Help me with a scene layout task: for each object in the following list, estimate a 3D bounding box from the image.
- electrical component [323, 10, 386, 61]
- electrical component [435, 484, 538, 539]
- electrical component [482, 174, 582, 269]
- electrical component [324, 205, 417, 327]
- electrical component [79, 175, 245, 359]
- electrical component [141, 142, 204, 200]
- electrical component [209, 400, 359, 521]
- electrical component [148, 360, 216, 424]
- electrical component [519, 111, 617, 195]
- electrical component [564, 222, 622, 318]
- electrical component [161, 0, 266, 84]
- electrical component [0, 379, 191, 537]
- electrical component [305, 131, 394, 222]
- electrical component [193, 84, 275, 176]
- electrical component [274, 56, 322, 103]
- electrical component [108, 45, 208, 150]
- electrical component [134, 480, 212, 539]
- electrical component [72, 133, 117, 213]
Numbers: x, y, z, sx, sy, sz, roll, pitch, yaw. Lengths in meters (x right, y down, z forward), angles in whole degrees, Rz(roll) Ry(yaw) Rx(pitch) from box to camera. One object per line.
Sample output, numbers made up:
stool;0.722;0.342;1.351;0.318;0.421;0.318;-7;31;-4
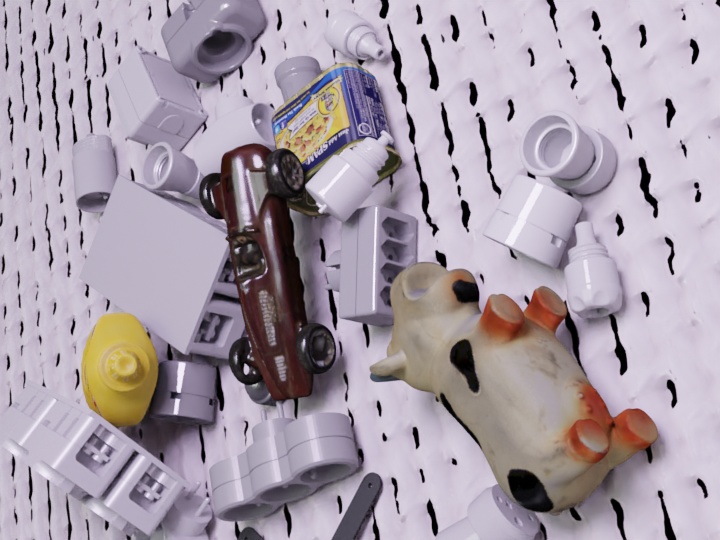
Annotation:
electrical component;-0.001;-0.190;0.889;0.061;0.035;0.035;40;106;39
electrical component;0.083;0.173;0.705;0.055;0.045;0.045;-48;51;21
electrical component;0.117;-0.033;0.725;0.055;0.055;0.047;29;94;43
electrical component;0.000;0.000;0.826;0.076;0.047;0.083;-10;73;42
electrical component;-0.166;-0.004;0.969;0.186;0.060;0.105;27;97;43
electrical component;-0.161;-0.087;0.983;0.044;0.065;0.044;-14;68;40
electrical component;-0.064;0.139;0.843;0.138;0.052;0.073;-32;57;32
electrical component;-0.152;0.106;0.932;0.055;0.055;0.047;-8;70;41
electrical component;0.139;-0.077;0.715;0.045;0.055;0.045;-13;70;40
electrical component;0.150;-0.002;0.700;0.035;0.035;0.061;-21;63;37
electrical component;-0.137;-0.224;1.008;0.095;0.054;0.059;-41;54;27
electrical component;-0.236;0.160;0.915;0.060;0.105;0.186;-55;27;-18
electrical component;-0.005;-0.071;0.799;0.078;0.040;0.040;-47;48;-5
electrical component;-0.110;-0.129;0.964;0.077;0.043;0.079;-27;62;35
electrical component;-0.049;-0.153;0.920;0.040;0.040;0.046;-28;67;34
electrical component;-0.202;-0.167;1.046;0.061;0.062;0.096;-45;53;24
electrical component;-0.151;0.213;0.906;0.079;0.044;0.077;-56;49;20
electrical component;-0.273;-0.104;1.106;0.043;0.043;0.081;-29;60;33
